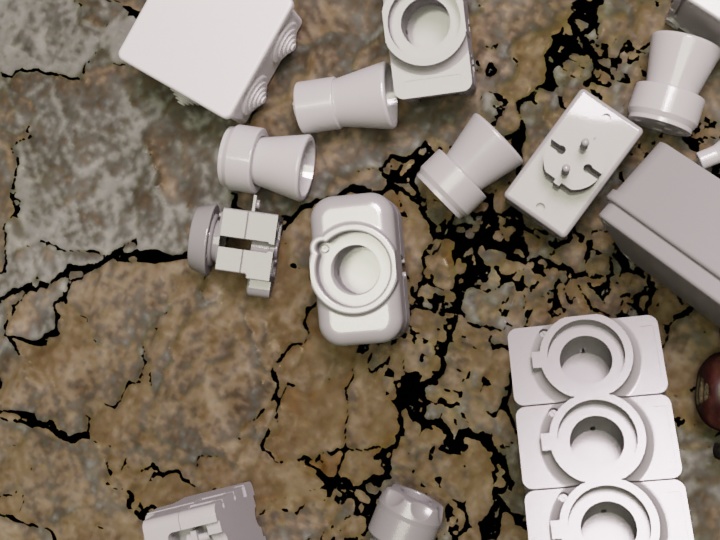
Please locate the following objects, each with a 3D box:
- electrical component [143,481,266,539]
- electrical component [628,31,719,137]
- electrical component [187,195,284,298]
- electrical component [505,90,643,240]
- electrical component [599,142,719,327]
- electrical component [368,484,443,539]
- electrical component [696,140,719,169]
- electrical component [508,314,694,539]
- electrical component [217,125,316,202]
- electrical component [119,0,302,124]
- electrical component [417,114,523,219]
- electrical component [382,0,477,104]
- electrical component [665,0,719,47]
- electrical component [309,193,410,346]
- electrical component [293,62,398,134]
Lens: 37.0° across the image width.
[{"bbox_3d":[-0.101,0.172,0.689,0.056,0.089,0.050,-15,86,8],"label":"electrical component"},{"bbox_3d":[0.196,-0.116,0.673,0.045,0.045,0.055,18,92,9],"label":"electrical component"},{"bbox_3d":[-0.083,-0.018,0.715,0.055,0.048,0.066,8,90,1],"label":"electrical component"},{"bbox_3d":[0.132,-0.066,0.666,0.047,0.076,0.083,37,94,8],"label":"electrical component"},{"bbox_3d":[0.205,-0.013,0.636,0.057,0.078,0.113,-48,56,2],"label":"electrical component"},{"bbox_3d":[0.025,0.173,0.693,0.043,0.043,0.062,22,93,9],"label":"electrical component"},{"bbox_3d":[0.241,-0.080,0.671,0.061,0.035,0.035,-23,85,10],"label":"electrical component"},{"bbox_3d":[0.141,0.108,0.641,0.089,0.061,0.150,-6,65,8],"label":"electrical component"},{"bbox_3d":[-0.062,-0.071,0.712,0.055,0.045,0.045,10,90,10],"label":"electrical component"},{"bbox_3d":[-0.097,-0.155,0.718,0.100,0.048,0.099,30,93,8],"label":"electrical component"},{"bbox_3d":[0.070,-0.066,0.692,0.055,0.045,0.045,-44,83,6],"label":"electrical component"},{"bbox_3d":[0.044,-0.155,0.687,0.050,0.056,0.089,-6,94,10],"label":"electrical component"},{"bbox_3d":[0.246,-0.159,0.658,0.096,0.062,0.061,36,94,8],"label":"electrical component"},{"bbox_3d":[0.000,0.000,0.694,0.054,0.059,0.095,-5,88,9],"label":"electrical component"},{"bbox_3d":[-0.011,-0.111,0.708,0.065,0.044,0.044,-6,88,13],"label":"electrical component"}]
